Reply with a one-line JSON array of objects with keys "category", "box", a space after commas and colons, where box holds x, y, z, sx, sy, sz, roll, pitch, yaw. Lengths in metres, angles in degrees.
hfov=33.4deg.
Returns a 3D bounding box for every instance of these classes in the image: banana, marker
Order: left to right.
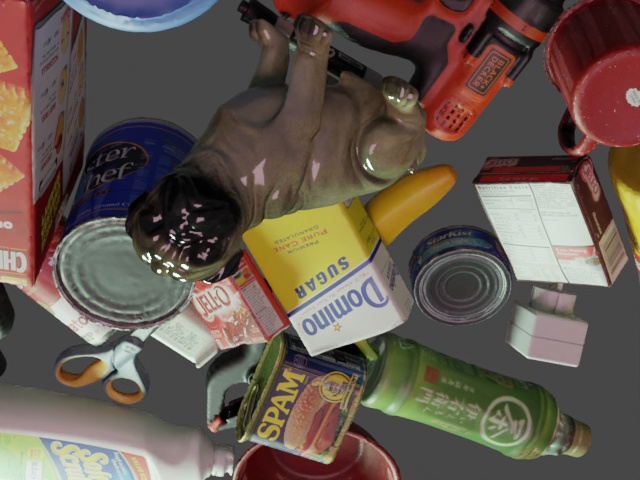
[{"category": "marker", "box": [-0.007, -0.144, 0.792, 0.121, 0.020, 0.020, 28, 121, -18]}, {"category": "banana", "box": [0.048, 0.011, 0.890, 0.069, 0.037, 0.198, 17, 122, -6]}]

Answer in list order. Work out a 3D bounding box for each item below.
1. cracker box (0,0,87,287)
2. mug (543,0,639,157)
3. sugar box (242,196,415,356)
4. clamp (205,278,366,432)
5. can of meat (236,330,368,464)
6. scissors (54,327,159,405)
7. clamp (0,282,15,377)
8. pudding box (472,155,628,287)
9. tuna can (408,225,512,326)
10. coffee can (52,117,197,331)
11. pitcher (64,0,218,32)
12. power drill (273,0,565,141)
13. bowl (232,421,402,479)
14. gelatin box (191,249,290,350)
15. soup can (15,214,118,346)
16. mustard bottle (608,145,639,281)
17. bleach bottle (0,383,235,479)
[{"category": "cracker box", "box": [-0.210, -0.102, 0.734, 0.072, 0.164, 0.214, 8, 125, -3]}, {"category": "mug", "box": [0.209, -0.111, 0.775, 0.093, 0.081, 0.117, 22, 123, -15]}, {"category": "sugar box", "box": [-0.006, 0.001, 0.849, 0.093, 0.048, 0.176, -22, 105, 25]}, {"category": "clamp", "box": [-0.054, 0.108, 0.962, 0.172, 0.039, 0.120, -38, 107, 20]}, {"category": "can of meat", "box": [-0.015, 0.136, 0.919, 0.084, 0.057, 0.102, 20, 107, -13]}, {"category": "scissors", "box": [-0.155, 0.102, 0.940, 0.202, 0.016, 0.096, -23, 130, 35]}, {"category": "clamp", "box": [-0.301, 0.063, 0.884, 0.164, 0.036, 0.210, 36, 149, -28]}, {"category": "pudding box", "box": [0.183, -0.015, 0.848, 0.090, 0.039, 0.113, 4, 133, 42]}, {"category": "tuna can", "box": [0.119, 0.031, 0.907, 0.086, 0.033, 0.086, 0, 126, 0]}, {"category": "coffee can", "box": [-0.138, -0.015, 0.810, 0.103, 0.140, 0.103, 0, 126, 0]}, {"category": "pitcher", "box": [-0.103, -0.206, 0.610, 0.149, 0.243, 0.145, -41, 113, 19]}, {"category": "power drill", "box": [0.076, -0.178, 0.743, 0.187, 0.057, 0.185, 27, 116, -17]}, {"category": "bowl", "box": [-0.003, 0.219, 1.029, 0.162, 0.055, 0.162, 0, 126, 0]}, {"category": "gelatin box", "box": [-0.073, 0.051, 0.883, 0.089, 0.030, 0.073, -16, 106, 57]}, {"category": "soup can", "box": [-0.199, 0.029, 0.857, 0.102, 0.068, 0.069, 42, 116, -16]}, {"category": "mustard bottle", "box": [0.279, 0.012, 0.854, 0.058, 0.096, 0.191, -20, 124, 7]}, {"category": "bleach bottle", "box": [-0.205, 0.191, 1.007, 0.250, 0.068, 0.103, 7, 127, -8]}]
